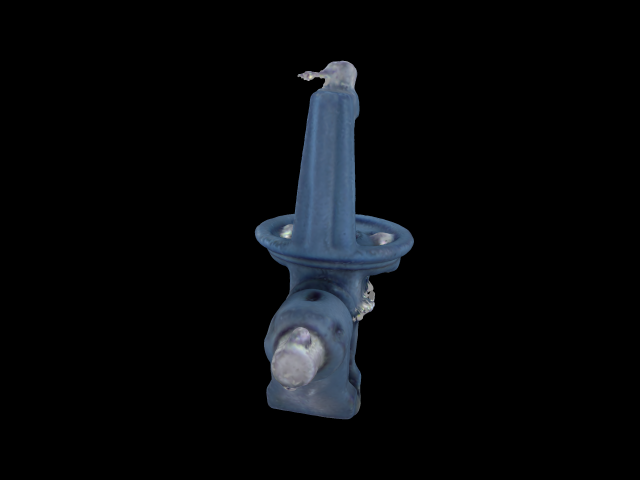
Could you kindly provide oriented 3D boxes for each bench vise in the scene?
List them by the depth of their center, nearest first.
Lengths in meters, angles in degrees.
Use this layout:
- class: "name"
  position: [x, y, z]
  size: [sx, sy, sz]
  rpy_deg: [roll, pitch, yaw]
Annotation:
- class: "bench vise"
  position: [0.016, 0.001, 0.401]
  size: [0.121, 0.220, 0.207]
  rpy_deg: [-4, 32, -6]
